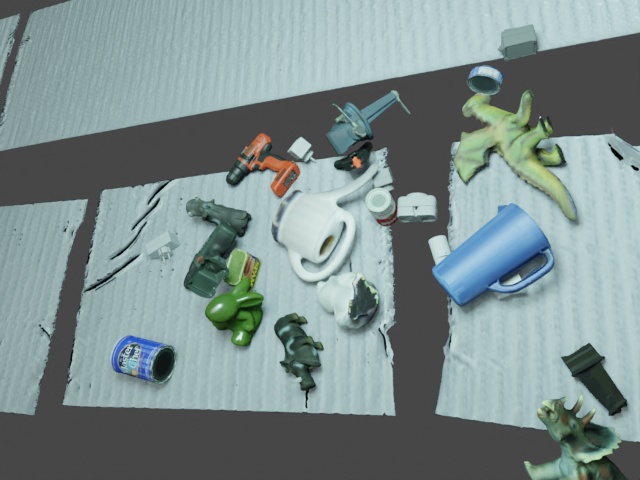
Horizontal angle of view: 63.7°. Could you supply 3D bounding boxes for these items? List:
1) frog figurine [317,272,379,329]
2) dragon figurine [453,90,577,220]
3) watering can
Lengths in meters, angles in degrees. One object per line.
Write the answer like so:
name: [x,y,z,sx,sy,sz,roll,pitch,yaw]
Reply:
frog figurine: [0.062,0.149,1.265,0.158,0.122,0.139,-16,71,54]
dragon figurine: [0.450,-0.209,1.261,0.240,0.121,0.418,-20,62,31]
watering can: [0.004,-0.067,1.340,0.226,0.103,0.347,26,91,27]
